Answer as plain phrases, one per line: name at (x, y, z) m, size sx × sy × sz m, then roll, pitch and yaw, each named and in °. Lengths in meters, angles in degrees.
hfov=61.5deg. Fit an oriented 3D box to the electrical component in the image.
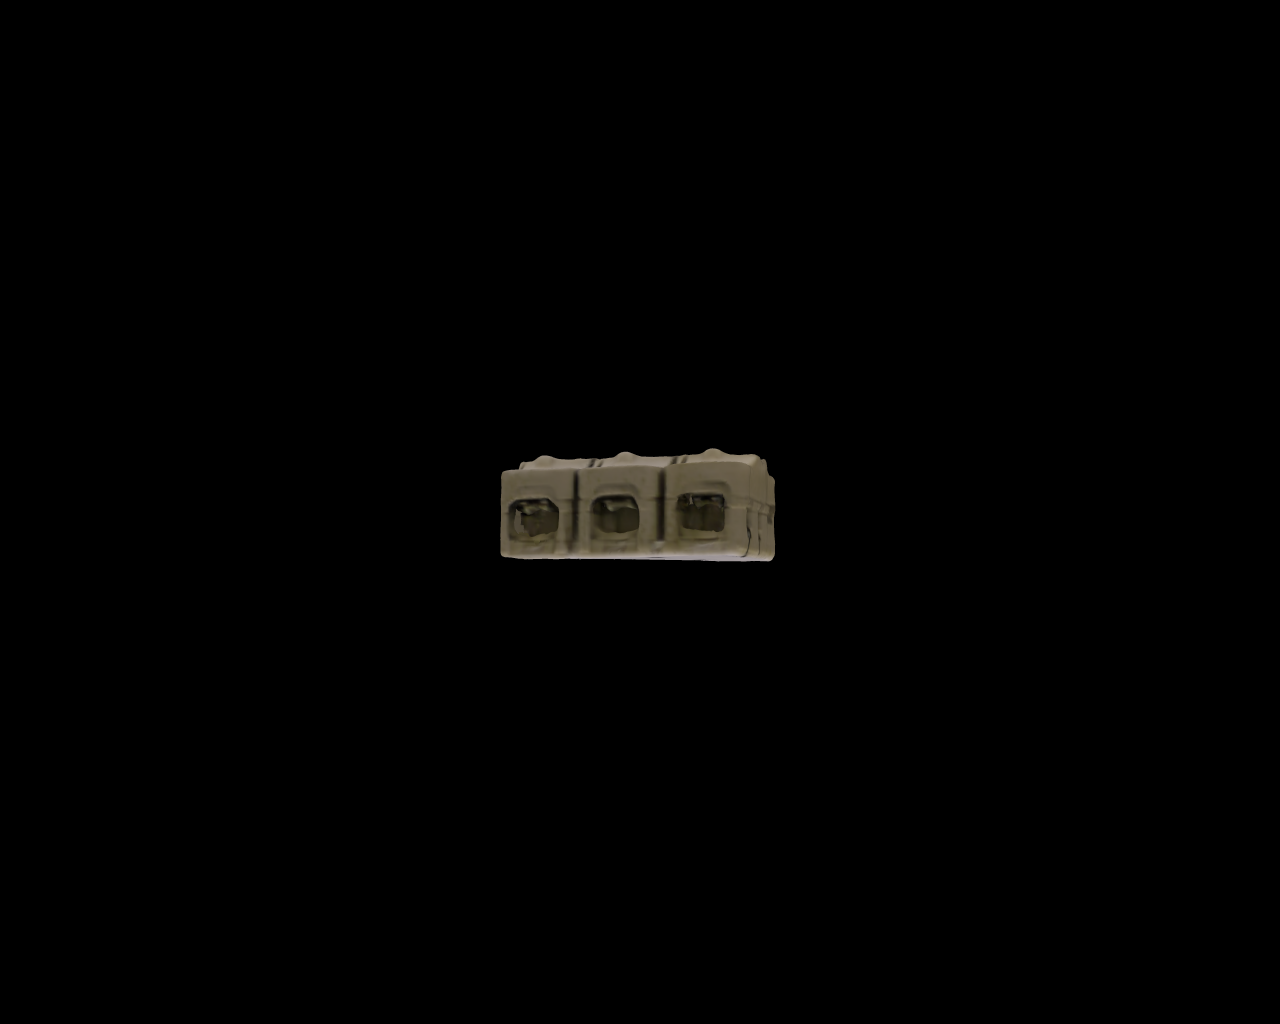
electrical component at (0.001, -0.003, 0.650) m, size 0.150 × 0.061 × 0.089 m, roll -1°, pitch -3°, yaw 20°
